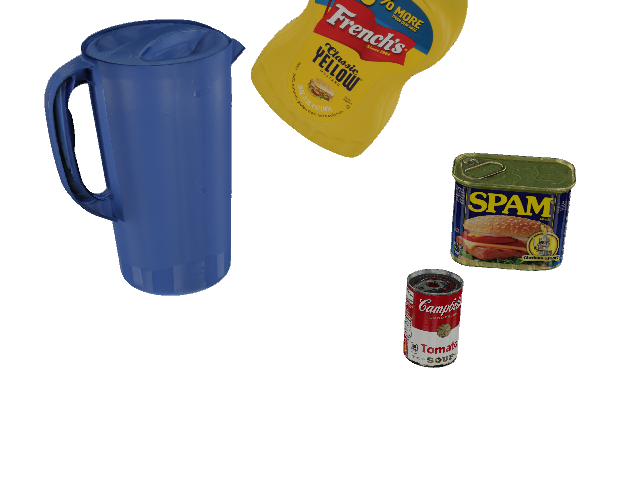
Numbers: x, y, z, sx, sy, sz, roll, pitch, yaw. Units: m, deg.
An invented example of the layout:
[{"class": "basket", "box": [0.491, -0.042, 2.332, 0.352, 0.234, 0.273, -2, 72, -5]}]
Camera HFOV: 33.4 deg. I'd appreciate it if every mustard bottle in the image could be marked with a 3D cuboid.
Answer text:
[{"class": "mustard bottle", "box": [0.036, -0.140, 0.668, 0.192, 0.096, 0.058, -49, 2, 45]}]

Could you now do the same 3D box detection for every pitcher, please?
[{"class": "pitcher", "box": [-0.152, -0.072, 0.987, 0.149, 0.243, 0.145, 5, 28, 11]}]

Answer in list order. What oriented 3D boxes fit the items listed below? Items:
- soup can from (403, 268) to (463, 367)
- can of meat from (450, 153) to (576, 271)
[{"class": "soup can", "box": [0.136, 0.094, 1.297, 0.068, 0.102, 0.068, 1, 24, -1]}, {"class": "can of meat", "box": [0.162, -0.023, 0.913, 0.102, 0.084, 0.057, 5, 31, 9]}]
